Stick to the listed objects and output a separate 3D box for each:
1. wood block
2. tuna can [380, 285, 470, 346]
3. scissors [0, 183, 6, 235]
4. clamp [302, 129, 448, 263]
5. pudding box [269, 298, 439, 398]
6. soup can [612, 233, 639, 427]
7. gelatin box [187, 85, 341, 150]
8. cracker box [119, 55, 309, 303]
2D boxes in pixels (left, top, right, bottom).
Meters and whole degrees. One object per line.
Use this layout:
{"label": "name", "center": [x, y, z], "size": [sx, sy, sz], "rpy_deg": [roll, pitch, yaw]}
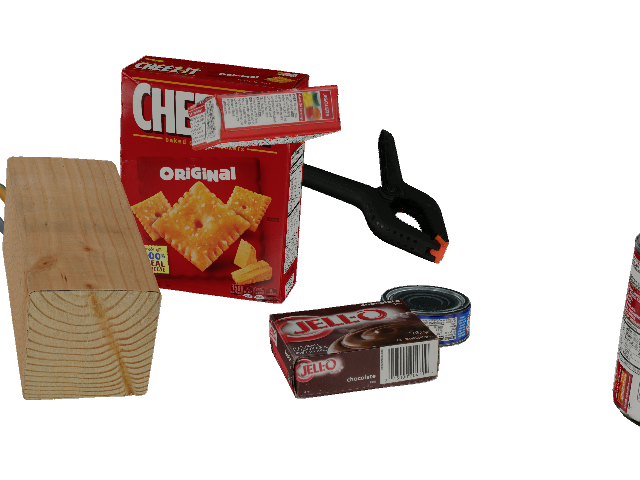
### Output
{"label": "wood block", "center": [-0.188, 0.021, 0.814], "size": [0.090, 0.091, 0.206], "rpy_deg": [1, 29, -22]}
{"label": "tuna can", "center": [0.097, 0.069, 0.995], "size": [0.086, 0.034, 0.086], "rpy_deg": [1, 15, -1]}
{"label": "scissors", "center": [-0.275, 0.012, 1.114], "size": [0.016, 0.201, 0.096], "rpy_deg": [-26, 25, 27]}
{"label": "clamp", "center": [0.068, -0.048, 1.264], "size": [0.164, 0.036, 0.210], "rpy_deg": [-16, 52, -29]}
{"label": "pudding box", "center": [0.024, 0.080, 0.814], "size": [0.113, 0.039, 0.090], "rpy_deg": [-4, 18, -13]}
{"label": "soup can", "center": [0.205, 0.051, 0.602], "size": [0.068, 0.102, 0.068], "rpy_deg": [2, 22, -1]}
{"label": "gelatin box", "center": [-0.036, -0.074, 0.643], "size": [0.073, 0.030, 0.089], "rpy_deg": [-6, 3, -17]}
{"label": "cracker box", "center": [-0.102, -0.055, 1.006], "size": [0.164, 0.214, 0.072], "rpy_deg": [8, 23, 9]}
